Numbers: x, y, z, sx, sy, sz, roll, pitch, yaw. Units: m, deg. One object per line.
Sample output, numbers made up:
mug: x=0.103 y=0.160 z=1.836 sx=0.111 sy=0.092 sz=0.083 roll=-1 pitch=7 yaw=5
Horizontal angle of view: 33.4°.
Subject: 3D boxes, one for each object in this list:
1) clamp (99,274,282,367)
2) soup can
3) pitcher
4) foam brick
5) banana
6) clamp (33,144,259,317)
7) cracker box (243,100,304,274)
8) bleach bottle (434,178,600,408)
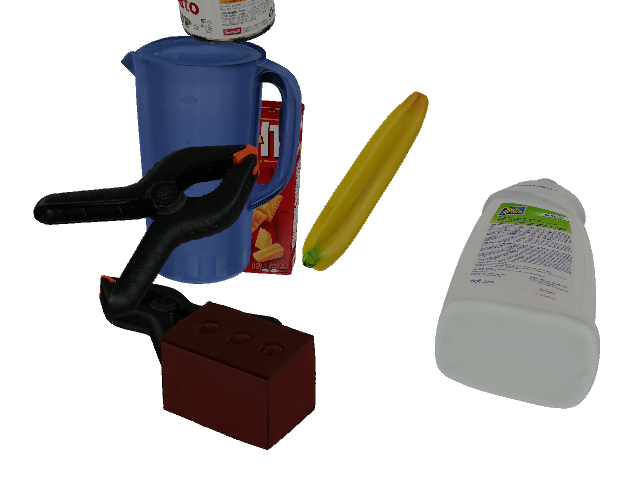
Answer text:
clamp: x=-0.166 y=0.084 z=1.124 sx=0.210 sy=0.036 sz=0.164 roll=18 pitch=20 yaw=28
soup can: x=-0.066 y=-0.192 z=0.715 sx=0.068 sy=0.102 sz=0.068 roll=-2 pitch=40 yaw=1
pitcher: x=-0.114 y=-0.082 z=1.096 sx=0.144 sy=0.243 sz=0.149 roll=-11 pitch=26 yaw=-29
foam brick: x=-0.048 y=0.078 z=0.625 sx=0.078 sy=0.051 sz=0.052 roll=16 pitch=29 yaw=26
banana: x=0.036 y=-0.043 z=0.925 sx=0.037 sy=0.197 sz=0.070 roll=36 pitch=-23 yaw=-9
clamp: x=-0.126 y=-0.027 z=0.801 sx=0.171 sy=0.120 sz=0.039 roll=-39 pitch=-21 yaw=-27
cracker box: x=-0.109 y=-0.067 z=1.342 sx=0.164 sy=0.214 sz=0.072 roll=5 pitch=21 yaw=2
bleach bottle: x=0.152 y=0.017 z=0.749 sx=0.103 sy=0.068 sz=0.250 roll=12 pitch=28 yaw=14
